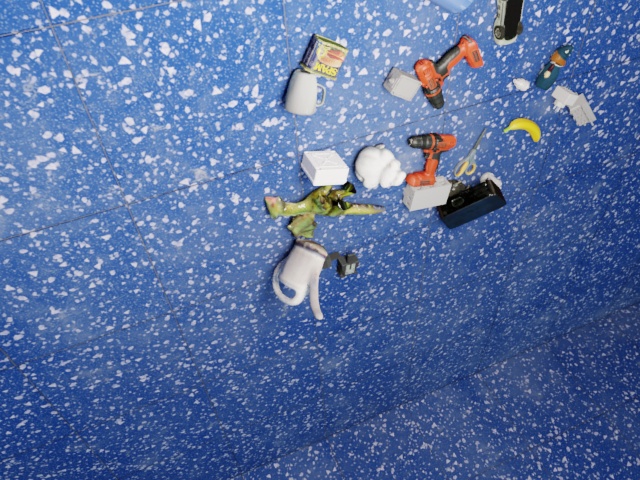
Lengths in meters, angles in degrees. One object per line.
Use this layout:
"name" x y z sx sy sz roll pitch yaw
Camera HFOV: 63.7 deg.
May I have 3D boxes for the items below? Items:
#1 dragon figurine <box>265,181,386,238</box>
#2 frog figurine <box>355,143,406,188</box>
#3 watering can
"dragon figurine" 0.005 -0.084 1.675 0.408 0.125 0.239 17 138 -38
"frog figurine" 0.181 -0.212 1.580 0.122 0.163 0.135 18 120 -38
"watering can" -0.045 0.116 1.666 0.103 0.350 0.225 29 87 -34
